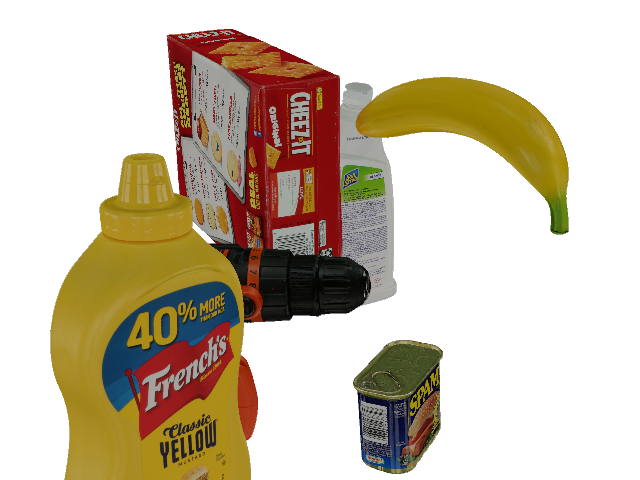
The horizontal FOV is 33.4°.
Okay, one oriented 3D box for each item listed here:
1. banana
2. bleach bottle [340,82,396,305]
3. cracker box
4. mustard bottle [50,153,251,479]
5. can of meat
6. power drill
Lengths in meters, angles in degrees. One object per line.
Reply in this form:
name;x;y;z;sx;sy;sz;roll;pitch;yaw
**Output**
banana;0.095;-0.073;0.704;0.037;0.070;0.198;16;12;-44
bleach bottle;0.041;-0.050;1.173;0.102;0.251;0.068;-13;31;-28
cracker box;-0.056;-0.074;0.875;0.072;0.164;0.214;-11;24;-23
mustard bottle;-0.077;0.055;0.493;0.096;0.192;0.058;-16;23;-42
can of meat;0.074;0.152;0.981;0.058;0.084;0.101;8;25;27
power drill;-0.063;0.058;0.684;0.184;0.057;0.187;-2;21;7
